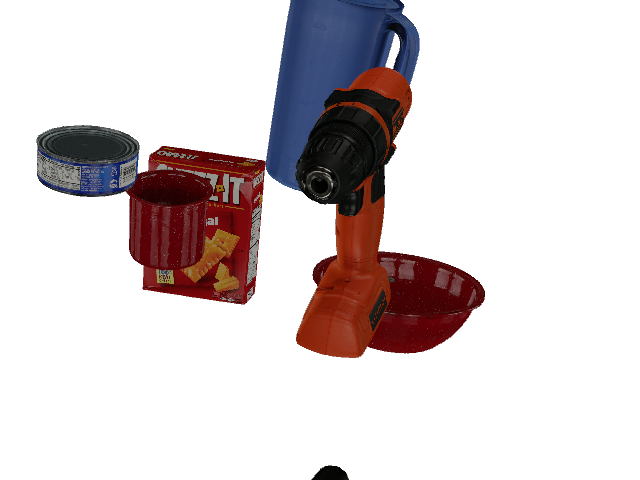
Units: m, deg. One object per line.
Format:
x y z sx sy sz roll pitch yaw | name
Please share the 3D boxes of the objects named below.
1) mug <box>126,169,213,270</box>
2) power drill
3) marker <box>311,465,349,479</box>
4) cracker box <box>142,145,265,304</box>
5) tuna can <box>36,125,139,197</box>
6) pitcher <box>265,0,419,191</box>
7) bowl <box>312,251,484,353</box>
-0.167 -0.026 1.153 0.093 0.081 0.117 -4 29 -19 | mug
0.021 -0.014 0.756 0.057 0.188 0.184 13 29 13 | power drill
-0.020 0.132 0.470 0.020 0.020 0.120 0 17 32 | marker
-0.176 -0.021 1.592 0.164 0.214 0.072 9 20 9 | cracker box
-0.198 -0.068 0.909 0.086 0.034 0.086 7 24 -3 | tuna can
0.017 -0.179 1.265 0.145 0.243 0.149 7 23 -13 | pitcher
0.070 0.062 1.000 0.162 0.055 0.162 6 19 -2 | bowl
